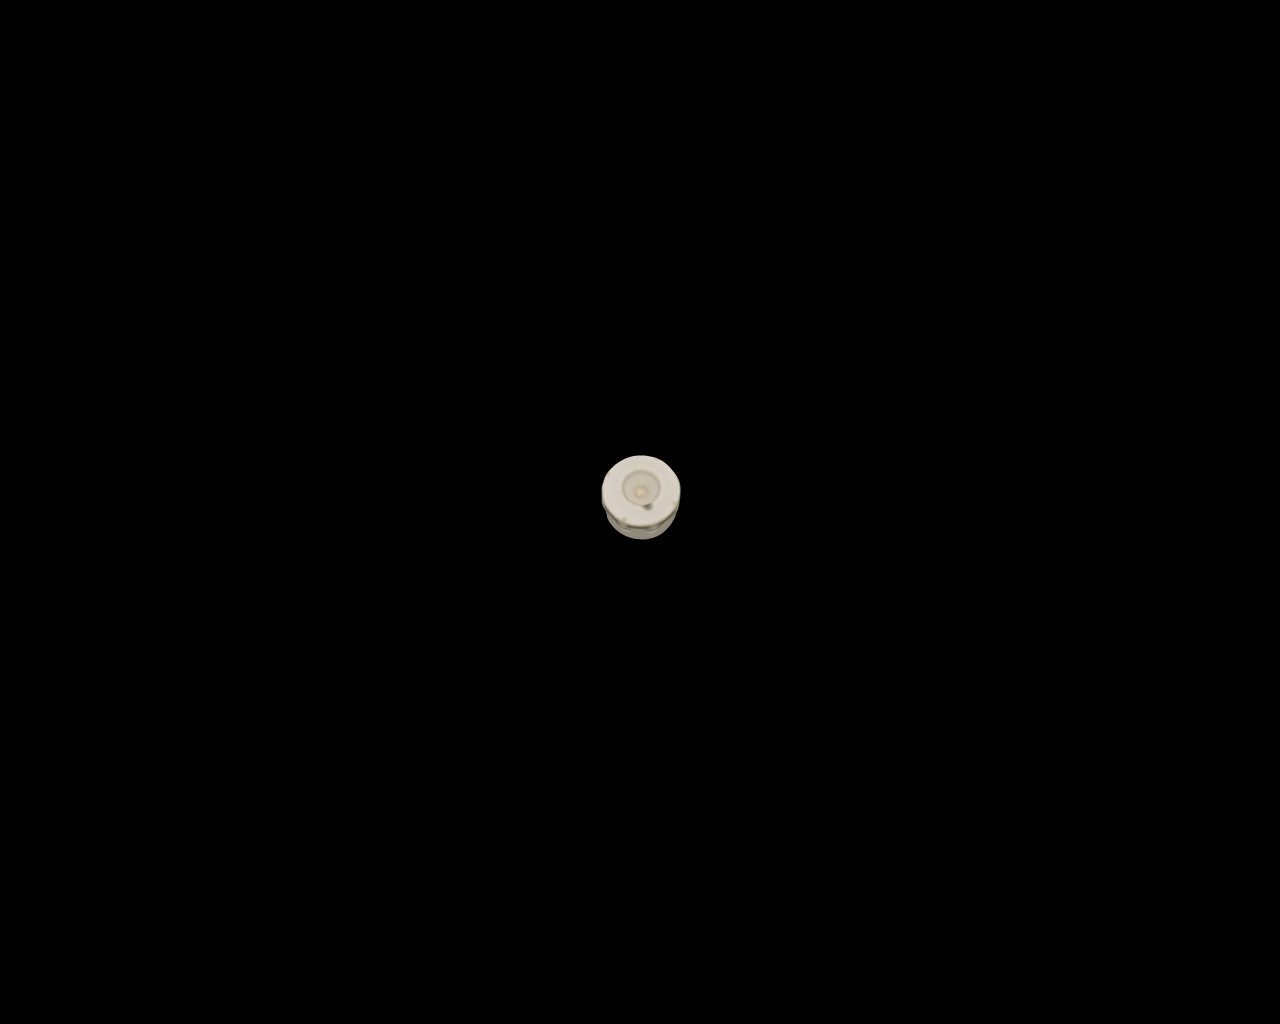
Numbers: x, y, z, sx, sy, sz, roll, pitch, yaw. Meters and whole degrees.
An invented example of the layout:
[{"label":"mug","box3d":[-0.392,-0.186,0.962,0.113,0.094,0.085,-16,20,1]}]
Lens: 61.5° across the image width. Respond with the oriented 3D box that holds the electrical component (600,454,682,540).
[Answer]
[{"label":"electrical component","box3d":[0.001,-0.003,0.650,0.048,0.048,0.062,0,-24,0]}]
